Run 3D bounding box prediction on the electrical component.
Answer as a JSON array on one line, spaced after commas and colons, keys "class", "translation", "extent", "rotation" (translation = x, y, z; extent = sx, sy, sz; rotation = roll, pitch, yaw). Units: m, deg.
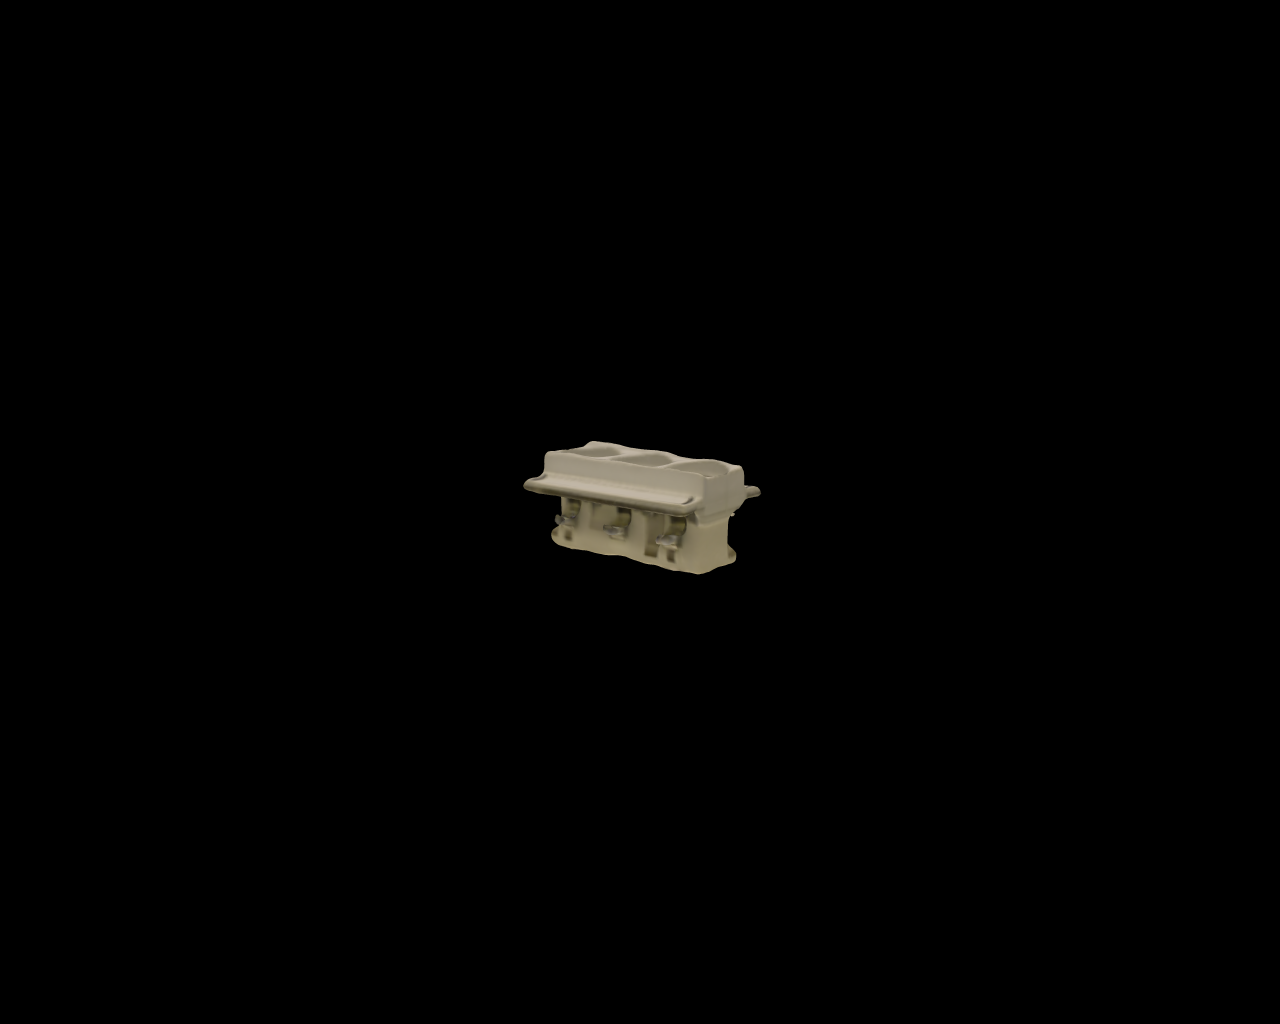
[{"class": "electrical component", "translation": [0.001, -0.003, 0.650], "extent": [0.121, 0.063, 0.079], "rotation": [11, 18, 37]}]
